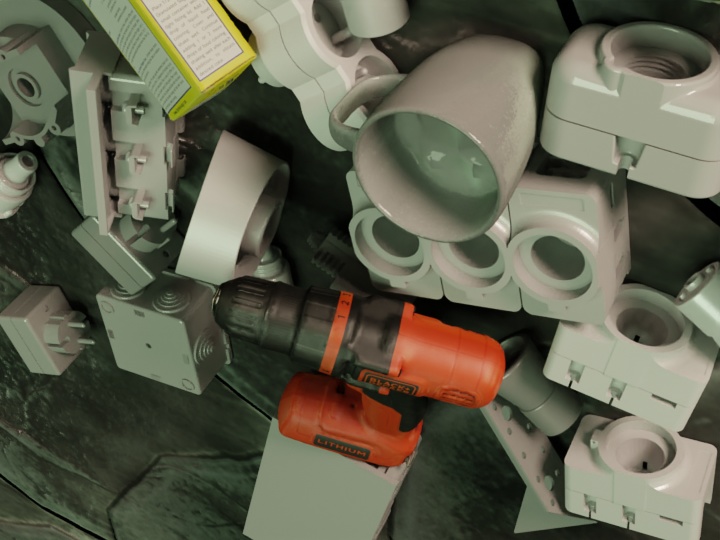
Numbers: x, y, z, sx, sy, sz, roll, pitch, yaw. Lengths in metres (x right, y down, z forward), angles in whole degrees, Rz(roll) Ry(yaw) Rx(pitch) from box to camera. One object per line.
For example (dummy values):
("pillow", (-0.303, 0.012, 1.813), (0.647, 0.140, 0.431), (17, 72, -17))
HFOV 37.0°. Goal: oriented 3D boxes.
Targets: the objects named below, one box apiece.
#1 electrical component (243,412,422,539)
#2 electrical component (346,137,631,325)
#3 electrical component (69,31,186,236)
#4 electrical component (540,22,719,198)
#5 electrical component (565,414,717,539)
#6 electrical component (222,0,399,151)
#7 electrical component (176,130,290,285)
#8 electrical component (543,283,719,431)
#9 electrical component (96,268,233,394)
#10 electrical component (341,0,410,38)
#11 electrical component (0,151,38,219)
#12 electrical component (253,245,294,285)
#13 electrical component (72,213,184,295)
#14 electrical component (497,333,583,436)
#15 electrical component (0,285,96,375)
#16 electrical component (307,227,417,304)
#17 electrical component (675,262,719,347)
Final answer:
("electrical component", (-0.025, 0.176, 0.884), (0.105, 0.060, 0.186), (28, 138, 9))
("electrical component", (0.075, -0.026, 0.629), (0.150, 0.061, 0.089), (9, 132, 28))
("electrical component", (-0.152, -0.092, 0.717), (0.063, 0.078, 0.121), (7, 135, -1))
("electrical component", (0.143, -0.084, 0.536), (0.095, 0.053, 0.059), (20, 136, 18))
("electrical component", (0.185, 0.136, 0.714), (0.089, 0.050, 0.055), (12, 133, 25))
("electrical component", (-0.039, -0.128, 0.618), (0.074, 0.052, 0.138), (-16, 118, 42))
("electrical component", (-0.087, -0.038, 0.703), (0.064, 0.099, 0.099), (22, 137, 6))
("electrical component", (0.164, 0.047, 0.645), (0.089, 0.050, 0.055), (22, 137, 14))
("electrical component", (-0.157, 0.046, 0.860), (0.100, 0.048, 0.099), (15, 135, 22))
("electrical component", (0.004, -0.157, 0.572), (0.044, 0.044, 0.065), (8, 136, 28))
("electrical component", (-0.273, -0.071, 0.834), (0.062, 0.048, 0.048), (-28, 109, 39))
("electrical component", (-0.067, -0.001, 0.768), (0.035, 0.035, 0.061), (12, 131, 25))
("electrical component", (-0.161, -0.030, 0.794), (0.065, 0.047, 0.077), (48, 137, -13))
("electrical component", (0.116, 0.079, 0.716), (0.065, 0.044, 0.044), (44, 138, -16))
("electrical component", (-0.263, 0.053, 0.939), (0.077, 0.047, 0.065), (2, 128, 33))
("electrical component", (0.000, 0.000, 0.717), (0.081, 0.043, 0.043), (35, 139, 0))
("electrical component", (0.211, 0.027, 0.605), (0.065, 0.044, 0.044), (42, 139, -1))
